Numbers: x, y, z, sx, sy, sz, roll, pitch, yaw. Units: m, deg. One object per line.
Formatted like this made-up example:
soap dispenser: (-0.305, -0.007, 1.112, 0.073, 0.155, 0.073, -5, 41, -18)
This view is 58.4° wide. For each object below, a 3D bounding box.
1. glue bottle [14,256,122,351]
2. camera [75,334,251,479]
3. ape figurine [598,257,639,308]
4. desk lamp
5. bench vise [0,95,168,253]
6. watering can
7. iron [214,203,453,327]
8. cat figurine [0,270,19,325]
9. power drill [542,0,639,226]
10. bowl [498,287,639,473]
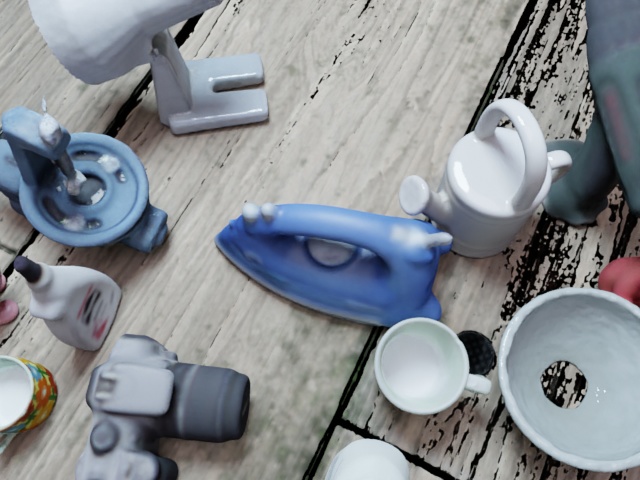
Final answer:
glue bottle: (-0.241, 0.052, 0.539, 0.037, 0.173, 0.078, 10, 69, 5)
camera: (-0.140, 0.164, 0.531, 0.136, 0.101, 0.143, 5, 68, 3)
ape figurine: (0.327, 0.045, 0.573, 0.078, 0.092, 0.076, -22, 69, -7)
desk lamp: (-0.171, -0.217, 0.623, 0.203, 0.213, 0.118, -9, 68, -2)
bench vise: (-0.272, -0.060, 0.559, 0.207, 0.220, 0.121, 3, 68, 3)
watering can: (0.166, -0.057, 0.563, 0.173, 0.194, 0.100, -37, 72, -12)
iron: (0.005, 0.002, 0.571, 0.258, 0.141, 0.119, 11, 69, 6)
cat figurine: (-0.368, 0.051, 0.572, 0.128, 0.118, 0.067, -30, 70, -10)
power drill: (0.283, -0.113, 0.575, 0.075, 0.208, 0.229, -11, 68, -3)
bowl: (0.246, 0.134, 0.549, 0.167, 0.075, 0.167, 0, 68, 1)
